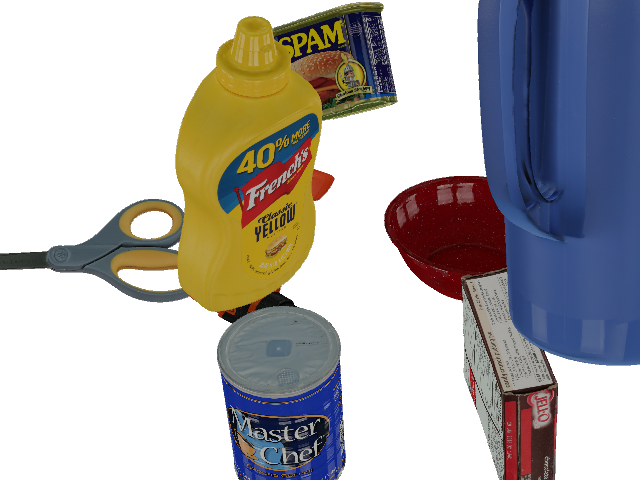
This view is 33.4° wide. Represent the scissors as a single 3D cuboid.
[{"bbox_3d":[-0.188,-0.001,0.821,0.201,0.096,0.016,12,-32,-6],"label":"scissors"}]

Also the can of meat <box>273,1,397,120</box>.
[{"bbox_3d":[0.011,-0.148,0.907,0.102,0.084,0.057,-10,3,36],"label":"can of meat"}]

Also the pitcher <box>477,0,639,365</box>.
[{"bbox_3d":[0.148,-0.058,0.557,0.149,0.243,0.145,-3,23,1],"label":"pitcher"}]

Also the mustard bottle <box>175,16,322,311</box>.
[{"bbox_3d":[-0.041,-0.048,0.631,0.096,0.192,0.058,-32,56,-30],"label":"mustard bottle"}]

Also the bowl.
[{"bbox_3d":[0.135,0.005,0.934,0.162,0.055,0.162,0,34,0],"label":"bowl"}]

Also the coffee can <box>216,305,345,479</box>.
[{"bbox_3d":[-0.031,0.142,0.922,0.103,0.140,0.103,-2,39,2],"label":"coffee can"}]

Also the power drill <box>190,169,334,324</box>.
[{"bbox_3d":[-0.050,0.009,1.128,0.185,0.188,0.057,23,8,33],"label":"power drill"}]

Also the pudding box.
[{"bbox_3d":[0.120,0.087,0.685,0.039,0.090,0.113,-10,38,-3],"label":"pudding box"}]
